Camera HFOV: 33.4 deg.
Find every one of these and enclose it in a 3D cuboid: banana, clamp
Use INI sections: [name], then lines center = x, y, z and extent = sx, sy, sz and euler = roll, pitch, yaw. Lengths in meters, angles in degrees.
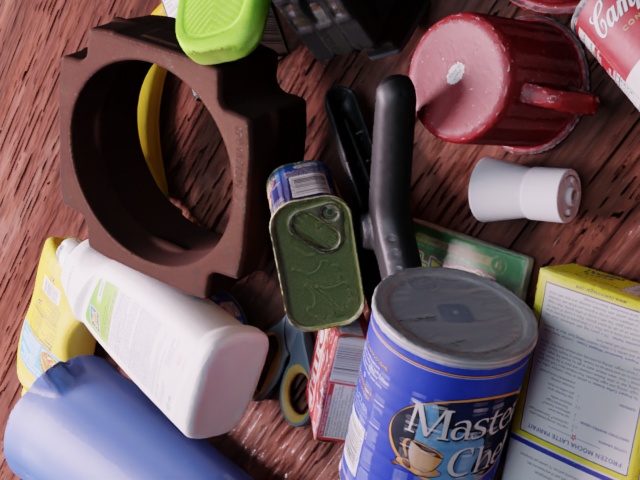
[banana]
center = -0.152, -0.120, 0.969
extent = 0.070, 0.037, 0.198
euler = 3, 97, 21
[clamp]
center = 0.041, -0.016, 0.749
extent = 0.165, 0.036, 0.210
euler = -135, 37, -72

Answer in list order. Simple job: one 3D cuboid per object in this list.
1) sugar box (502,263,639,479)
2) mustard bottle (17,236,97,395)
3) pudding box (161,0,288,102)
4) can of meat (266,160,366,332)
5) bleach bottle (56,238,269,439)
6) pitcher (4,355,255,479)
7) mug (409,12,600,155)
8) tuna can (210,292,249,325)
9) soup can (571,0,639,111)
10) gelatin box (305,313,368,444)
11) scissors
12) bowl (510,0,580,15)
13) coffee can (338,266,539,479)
[sugar box]
center = 0.170, 0.112, 0.668
extent = 0.093, 0.048, 0.176
euler = 21, 110, 43
[mustard bottle]
center = -0.262, 0.099, 1.072
extent = 0.096, 0.058, 0.192
euler = 39, 118, 35
[pudding box]
center = -0.084, -0.185, 0.894
extent = 0.090, 0.039, 0.113
euler = -30, 73, 42
[can of meat]
center = -0.005, 0.001, 0.773
extent = 0.084, 0.057, 0.102
euler = -104, 3, -65
[bleach bottle]
center = -0.151, 0.060, 0.912
extent = 0.251, 0.067, 0.103
euler = 36, 116, 38
[pitcher]
center = -0.154, 0.216, 0.942
extent = 0.243, 0.149, 0.145
euler = 26, 95, 36
[mug]
center = 0.119, -0.097, 0.675
extent = 0.117, 0.081, 0.093
euler = 27, 111, 40
[tuna can]
center = -0.101, 0.086, 0.933
extent = 0.086, 0.033, 0.086
euler = 4, 96, 43
[soup can]
center = 0.200, -0.105, 0.607
extent = 0.069, 0.068, 0.102
euler = -49, 61, 34
[gelatin box]
center = 0.012, 0.096, 0.798
extent = 0.073, 0.030, 0.089
euler = -105, 26, -68
[scissors]
center = -0.005, 0.068, 0.853
extent = 0.096, 0.016, 0.202
euler = 50, 124, 27
[bowl]
center = 0.144, -0.223, 0.652
extent = 0.162, 0.055, 0.162
euler = -2, 87, 42
[coffee can]
center = 0.073, 0.103, 0.682
extent = 0.103, 0.102, 0.140
euler = 34, 128, 37
